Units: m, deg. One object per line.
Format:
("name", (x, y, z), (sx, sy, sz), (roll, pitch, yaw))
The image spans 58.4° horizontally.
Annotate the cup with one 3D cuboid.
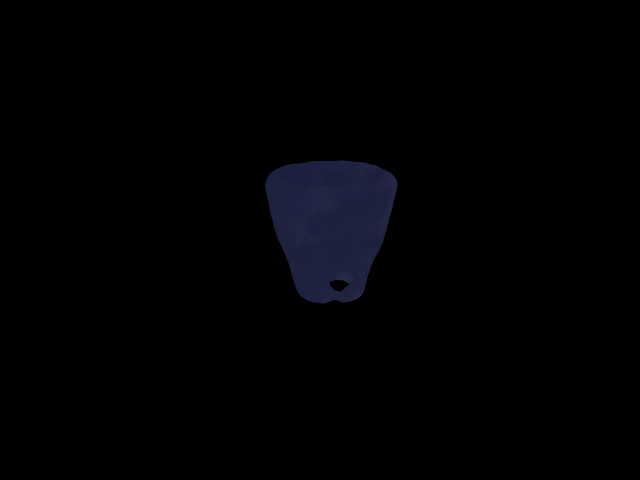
("cup", (0.004, 0.001, 0.400), (0.091, 0.095, 0.118), (7, 21, 19))
